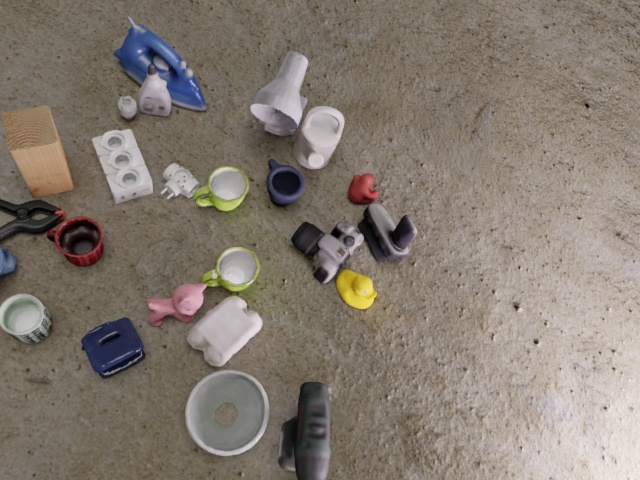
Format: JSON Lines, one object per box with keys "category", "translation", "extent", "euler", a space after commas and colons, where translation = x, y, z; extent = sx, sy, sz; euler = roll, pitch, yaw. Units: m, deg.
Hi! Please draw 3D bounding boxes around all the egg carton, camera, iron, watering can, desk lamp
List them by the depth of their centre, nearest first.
{"category": "egg carton", "translation": [-0.205, 0.194, 1.231], "extent": [0.107, 0.069, 0.150], "euler": [43, 65, 6]}
{"category": "camera", "translation": [0.012, 0.005, 1.348], "extent": [0.137, 0.100, 0.143], "euler": [39, 64, 4]}
{"category": "watering can", "translation": [0.002, -0.255, 1.400], "extent": [0.101, 0.194, 0.173], "euler": [-7, 70, -16]}
{"category": "desk lamp", "translation": [-0.091, -0.345, 1.403], "extent": [0.118, 0.213, 0.203], "euler": [21, 65, -5]}
{"category": "iron", "translation": [-0.378, -0.433, 1.406], "extent": [0.258, 0.141, 0.119], "euler": [36, 64, 2]}

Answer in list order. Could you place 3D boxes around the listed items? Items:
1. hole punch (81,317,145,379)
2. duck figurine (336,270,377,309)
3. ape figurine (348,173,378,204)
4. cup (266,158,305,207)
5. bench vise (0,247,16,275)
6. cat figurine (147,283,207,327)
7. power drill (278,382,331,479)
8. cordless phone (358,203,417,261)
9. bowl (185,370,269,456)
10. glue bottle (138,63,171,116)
{"category": "hole punch", "translation": [-0.420, 0.213, 1.156], "extent": [0.109, 0.091, 0.101], "euler": [-27, 77, -22]}
{"category": "duck figurine", "translation": [0.090, 0.106, 1.334], "extent": [0.104, 0.086, 0.078], "euler": [45, 65, 7]}
{"category": "ape figurine", "translation": [0.110, -0.136, 1.436], "extent": [0.076, 0.092, 0.078], "euler": [-26, 76, -22]}
{"category": "cup", "translation": [-0.096, -0.131, 1.379], "extent": [0.092, 0.095, 0.117], "euler": [-29, 77, -23]}
{"category": "bench vise", "translation": [-0.701, 0.054, 1.078], "extent": [0.121, 0.219, 0.208], "euler": [45, 65, 7]}
{"category": "cat figurine", "translation": [-0.301, 0.131, 1.206], "extent": [0.128, 0.117, 0.067], "euler": [-8, 70, -17]}
{"category": "power drill", "translation": [-0.027, 0.400, 1.115], "extent": [0.076, 0.208, 0.229], "euler": [8, 66, -11]}
{"category": "cordless phone", "translation": [0.173, -0.039, 1.360], "extent": [0.094, 0.185, 0.147], "euler": [-26, 76, -22]}
{"category": "bowl", "translation": [-0.190, 0.353, 1.166], "extent": [0.168, 0.074, 0.167], "euler": [5, 67, -12]}
{"category": "glue bottle", "translation": [-0.393, -0.358, 1.353], "extent": [0.078, 0.173, 0.037], "euler": [7, 66, -11]}
